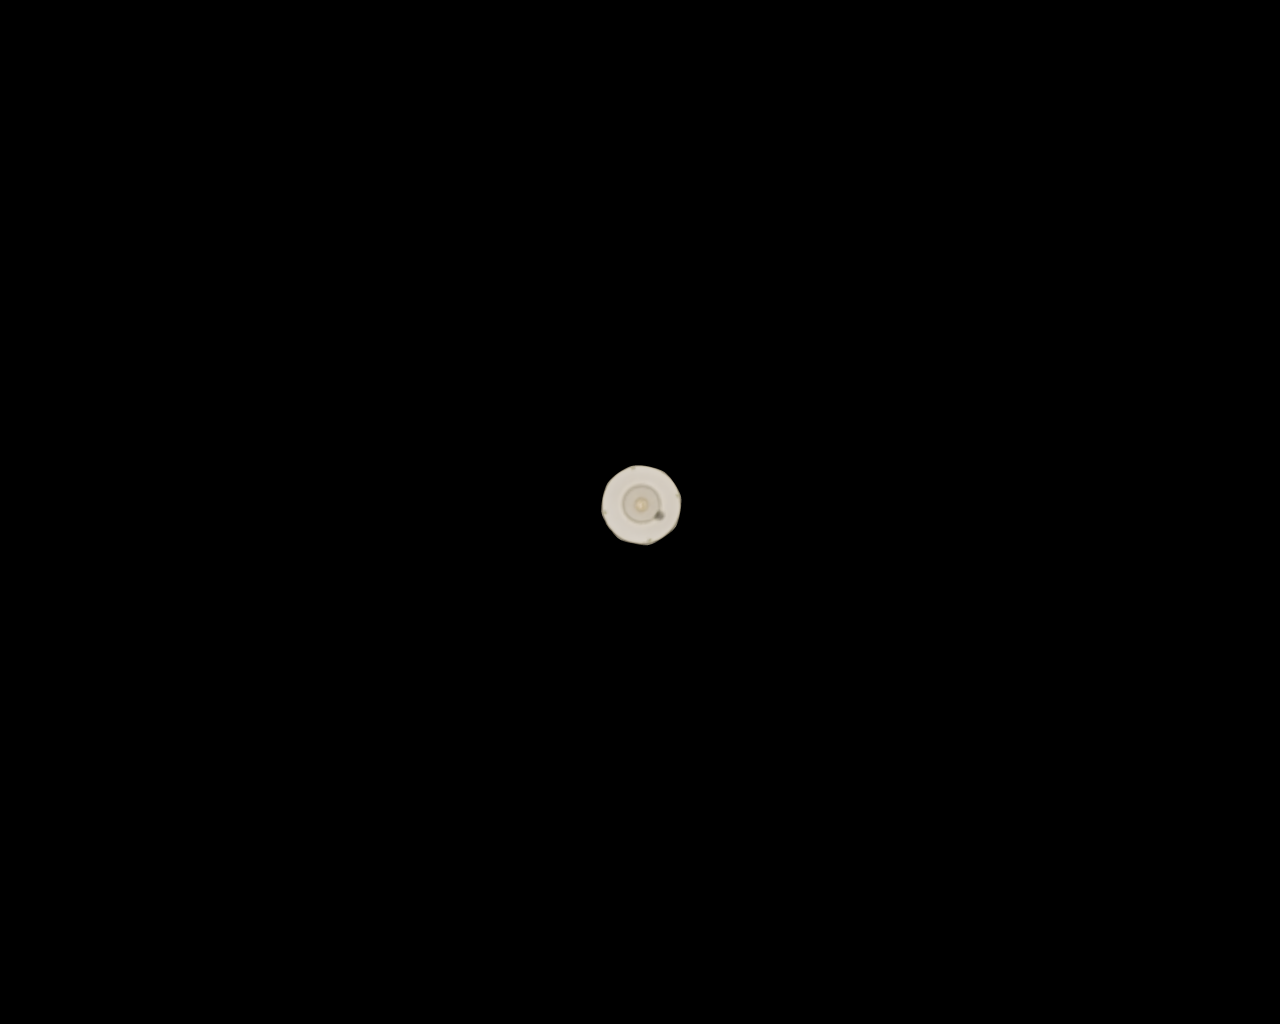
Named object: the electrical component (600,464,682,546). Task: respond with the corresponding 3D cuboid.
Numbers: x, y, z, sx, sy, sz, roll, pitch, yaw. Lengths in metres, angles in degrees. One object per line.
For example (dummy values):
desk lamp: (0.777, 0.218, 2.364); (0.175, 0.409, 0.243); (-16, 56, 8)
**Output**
electrical component: (0.001, -0.003, 0.650); (0.048, 0.048, 0.062); (0, -4, 0)
